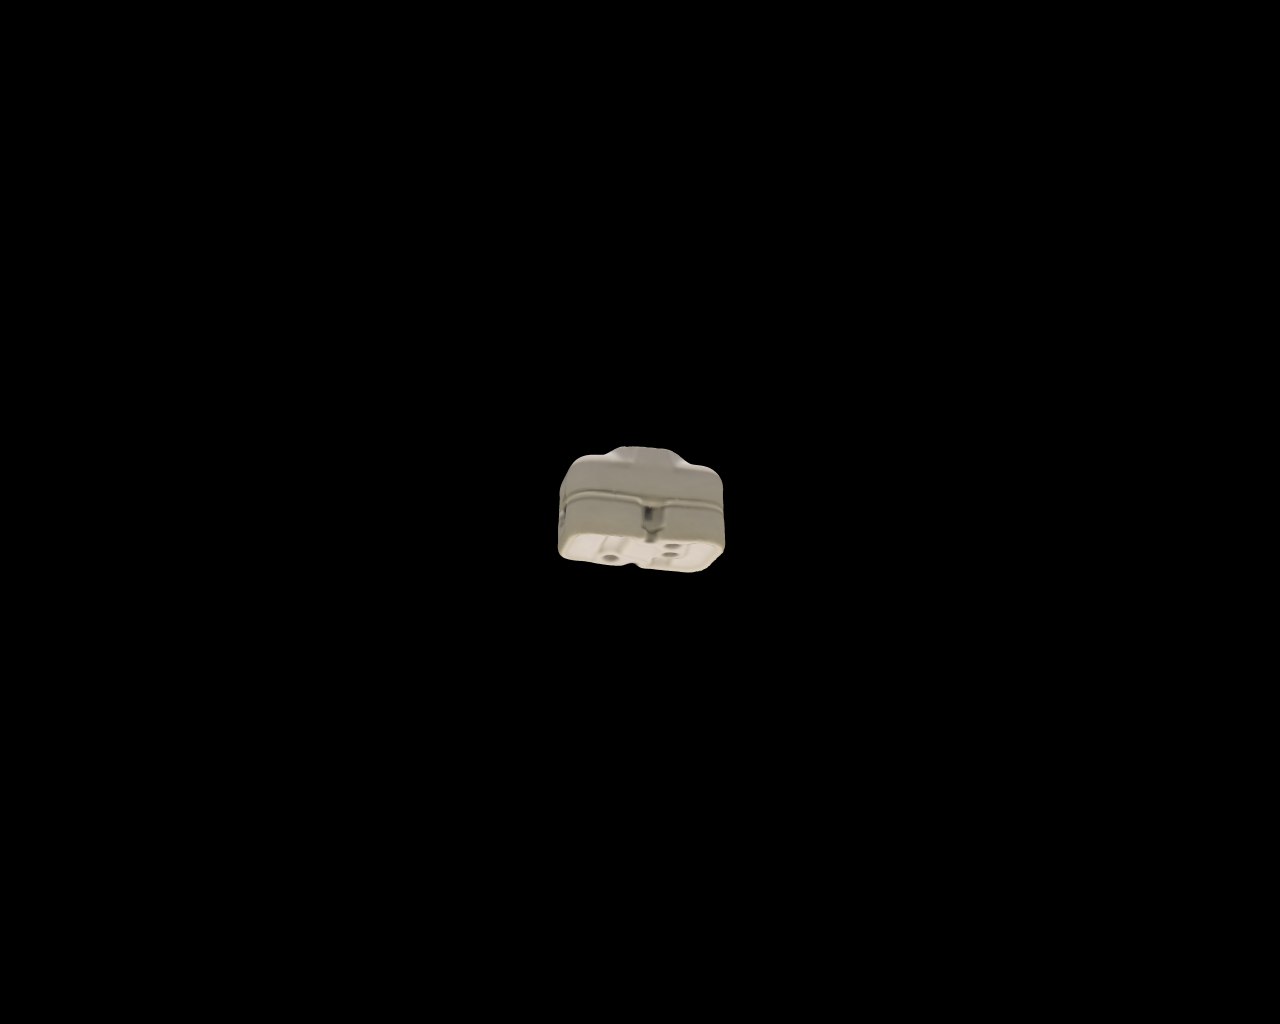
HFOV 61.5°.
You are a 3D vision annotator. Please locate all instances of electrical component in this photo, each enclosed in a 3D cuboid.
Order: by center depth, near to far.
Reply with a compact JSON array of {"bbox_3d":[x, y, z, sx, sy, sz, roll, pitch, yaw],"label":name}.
[{"bbox_3d":[0.001,-0.003,0.650,0.095,0.059,0.053,6,-24,-14],"label":"electrical component"}]
